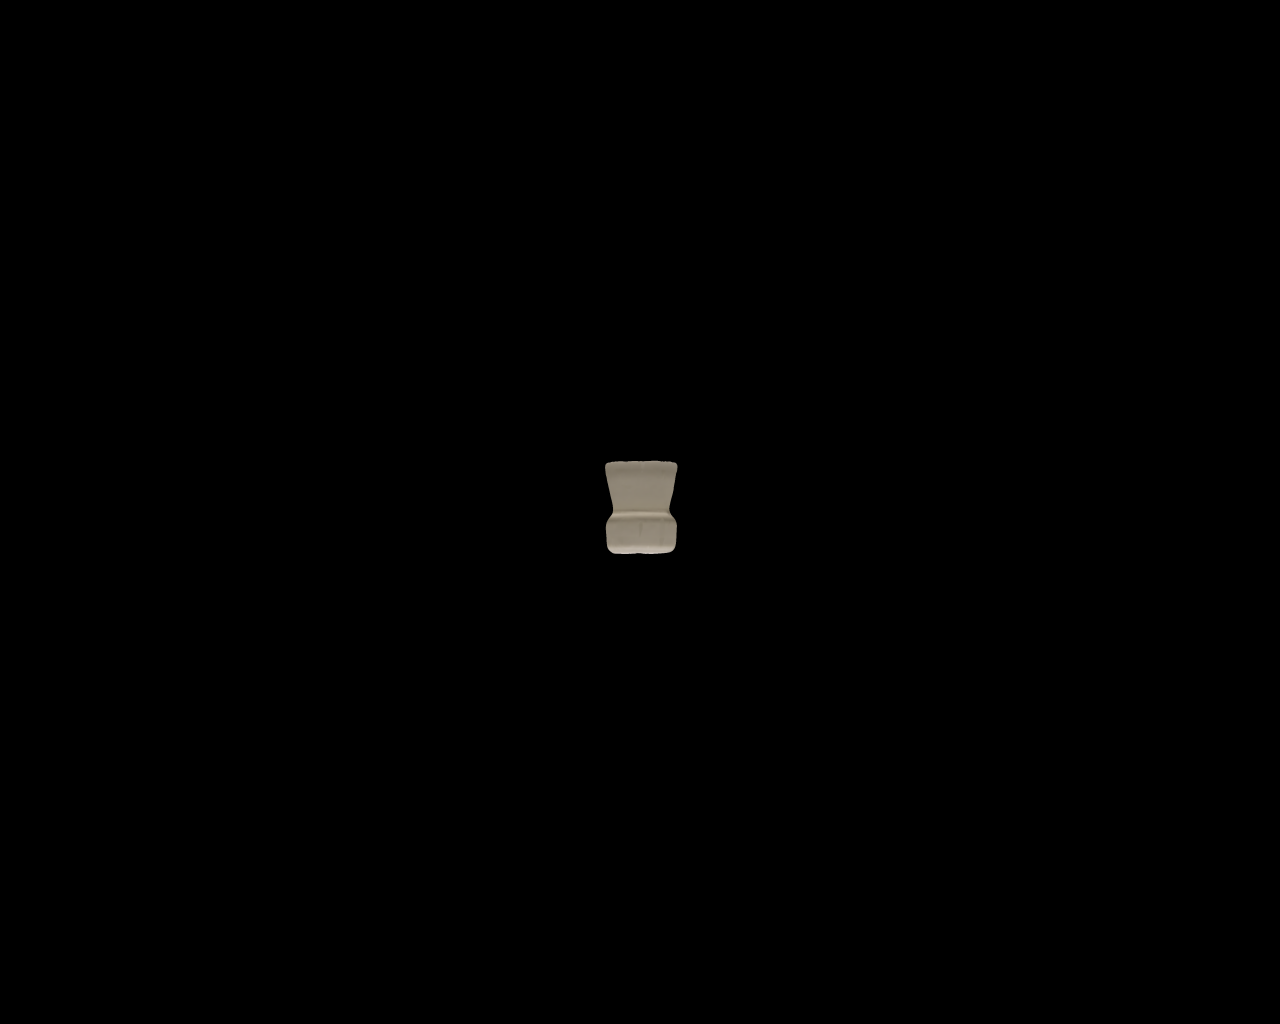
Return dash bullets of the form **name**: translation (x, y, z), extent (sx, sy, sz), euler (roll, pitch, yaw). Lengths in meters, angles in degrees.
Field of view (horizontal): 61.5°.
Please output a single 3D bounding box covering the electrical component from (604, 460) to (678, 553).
- **electrical component**: translation (0.001, -0.003, 0.650), extent (0.045, 0.055, 0.045), euler (0, -2, 0)
